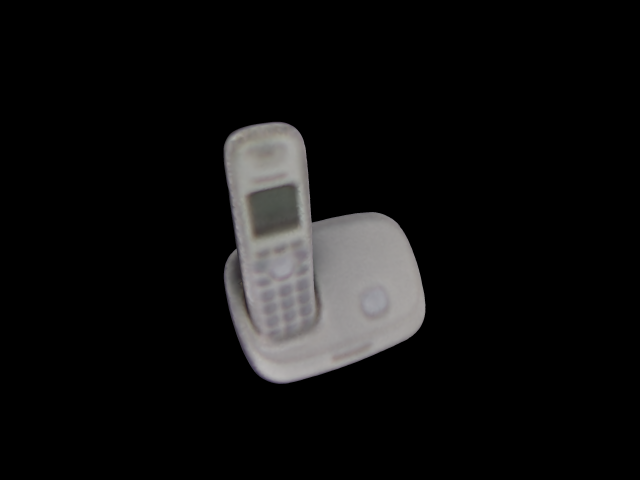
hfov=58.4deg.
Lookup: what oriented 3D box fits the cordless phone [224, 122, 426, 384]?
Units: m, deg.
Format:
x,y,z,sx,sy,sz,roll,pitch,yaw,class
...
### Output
x,y,z,sx,sy,sz,roll,pitch,yaw,class
0.004,0.001,0.400,0.148,0.185,0.094,-17,41,-21,cordless phone
